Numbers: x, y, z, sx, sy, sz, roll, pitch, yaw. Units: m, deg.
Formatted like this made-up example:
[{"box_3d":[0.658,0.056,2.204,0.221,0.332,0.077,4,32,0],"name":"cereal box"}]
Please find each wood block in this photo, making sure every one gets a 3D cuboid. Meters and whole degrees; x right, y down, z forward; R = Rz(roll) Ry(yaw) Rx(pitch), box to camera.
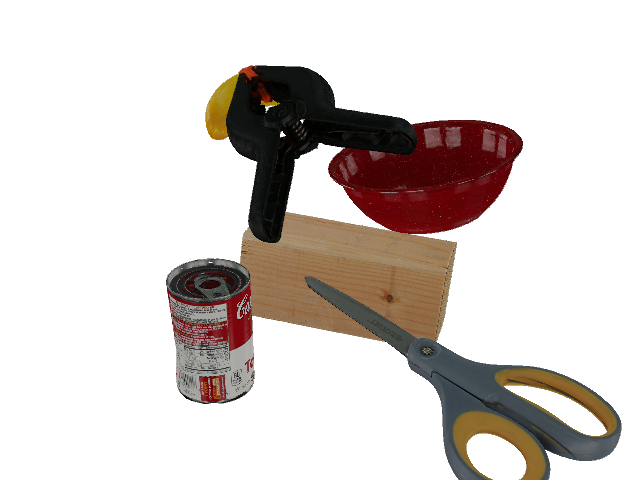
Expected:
[{"box_3d":[0.027,0.038,1.097,0.206,0.091,0.090,11,22,11],"name":"wood block"}]

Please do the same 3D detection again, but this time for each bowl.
[{"box_3d":[0.090,-0.049,0.891,0.162,0.055,0.162,-10,23,4],"name":"bowl"}]

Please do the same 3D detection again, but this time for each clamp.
[{"box_3d":[-0.008,-0.077,0.721,0.120,0.039,0.171,-23,43,1],"name":"clamp"}]

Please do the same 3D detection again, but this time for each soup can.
[{"box_3d":[-0.089,0.075,0.880,0.068,0.102,0.068,-1,27,0],"name":"soup can"}]

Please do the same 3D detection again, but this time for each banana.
[{"box_3d":[-0.052,-0.133,1.000,0.070,0.037,0.197,42,33,21],"name":"banana"}]

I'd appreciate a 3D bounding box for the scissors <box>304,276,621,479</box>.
[{"box_3d":[0.053,0.076,0.558,0.202,0.016,0.096,19,42,26],"name":"scissors"}]
